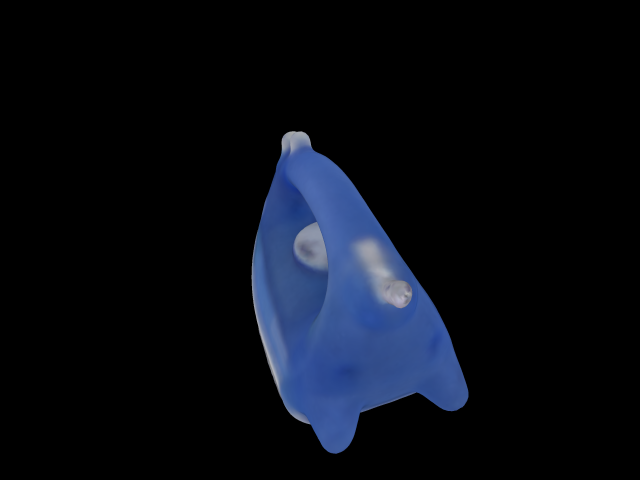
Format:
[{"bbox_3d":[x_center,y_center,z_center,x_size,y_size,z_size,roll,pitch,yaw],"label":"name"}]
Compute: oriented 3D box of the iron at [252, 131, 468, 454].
[{"bbox_3d":[0.004,0.001,0.400,0.119,0.141,0.257,-15,46,-15],"label":"iron"}]
